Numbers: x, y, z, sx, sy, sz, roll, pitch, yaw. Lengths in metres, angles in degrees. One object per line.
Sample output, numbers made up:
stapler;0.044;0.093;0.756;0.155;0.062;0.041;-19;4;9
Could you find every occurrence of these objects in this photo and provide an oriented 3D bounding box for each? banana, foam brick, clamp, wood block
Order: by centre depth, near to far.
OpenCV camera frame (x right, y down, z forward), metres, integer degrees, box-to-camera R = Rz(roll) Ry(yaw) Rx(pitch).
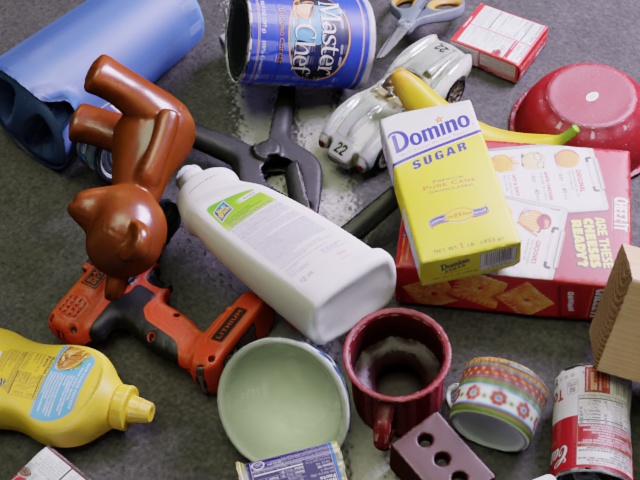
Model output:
wood block;0.343;0.083;0.896;0.206;0.091;0.090;16;21;5
foam brick;0.102;0.195;0.901;0.053;0.051;0.078;-33;58;-18
clamp;-0.007;0.001;1.038;0.120;0.039;0.171;22;72;24
banana;0.161;-0.117;1.094;0.198;0.070;0.037;18;24;7
clamp;-0.069;-0.087;1.127;0.164;0.036;0.210;-16;56;-17

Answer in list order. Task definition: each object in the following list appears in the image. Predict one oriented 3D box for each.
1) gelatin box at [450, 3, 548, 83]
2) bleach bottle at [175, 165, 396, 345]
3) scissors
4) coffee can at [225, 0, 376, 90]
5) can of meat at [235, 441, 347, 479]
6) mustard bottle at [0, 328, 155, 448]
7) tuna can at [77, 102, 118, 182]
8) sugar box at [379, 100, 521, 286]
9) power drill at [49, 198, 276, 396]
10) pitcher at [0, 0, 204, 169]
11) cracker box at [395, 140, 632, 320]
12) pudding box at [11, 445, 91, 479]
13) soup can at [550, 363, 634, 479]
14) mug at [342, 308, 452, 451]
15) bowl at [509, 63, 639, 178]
gelatin box;0.202;-0.224;1.209;0.089;0.030;0.073;26;59;22
bleach bottle;-0.048;-0.006;0.996;0.102;0.068;0.251;-31;48;-25
scissors;0.115;-0.241;1.193;0.096;0.016;0.201;1;32;6
coffee can;-0.023;-0.216;1.151;0.140;0.103;0.103;0;52;-19
can of meat;-0.019;0.212;0.871;0.084;0.102;0.057;-13;53;-7
mustard bottle;-0.242;0.139;0.971;0.192;0.058;0.096;9;49;12
tuna can;-0.212;-0.104;1.128;0.034;0.086;0.086;38;65;26
sugar box;0.117;-0.047;0.989;0.093;0.048;0.176;-12;56;-2
power drill;-0.139;0.053;1.027;0.188;0.057;0.184;23;59;22
pitcher;-0.251;-0.201;1.186;0.149;0.145;0.242;37;61;14
cracker box;0.186;-0.012;1.032;0.214;0.072;0.164;5;55;8
pudding box;-0.238;0.244;0.907;0.090;0.039;0.113;31;65;25
soup can;0.230;0.164;0.901;0.068;0.068;0.102;5;54;9
mug;0.066;0.129;0.933;0.093;0.081;0.117;7;55;10
bowl;0.282;-0.135;1.121;0.162;0.055;0.162;-3;55;4
